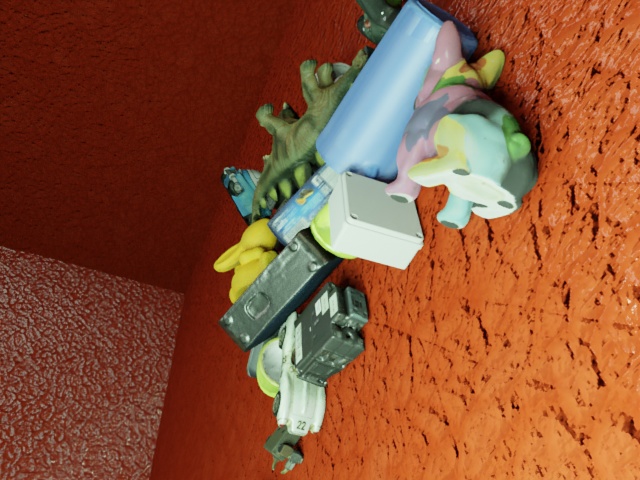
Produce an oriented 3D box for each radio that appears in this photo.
[{"bbox_3d":[-0.060,0.079,0.892,0.229,0.073,0.131,-49,-11,17],"label":"radio"}]

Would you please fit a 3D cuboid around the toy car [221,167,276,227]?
[{"bbox_3d":[-0.154,-0.106,1.238,0.103,0.161,0.109,-30,31,-10],"label":"toy car"}]

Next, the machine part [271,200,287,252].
[{"bbox_3d":[-0.078,-0.036,1.242,0.243,0.079,0.079,134,149,-58],"label":"machine part"}]

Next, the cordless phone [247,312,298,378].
[{"bbox_3d":[-0.098,0.196,1.070,0.184,0.089,0.146,173,113,-76],"label":"cordless phone"}]

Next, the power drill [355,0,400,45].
[{"bbox_3d":[0.072,-0.405,0.909,0.086,0.207,0.232,-44,39,4],"label":"power drill"}]

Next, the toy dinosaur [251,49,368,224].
[{"bbox_3d":[-0.040,-0.183,1.049,0.471,0.105,0.198,-42,71,44],"label":"toy dinosaur"}]

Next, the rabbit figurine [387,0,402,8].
[{"bbox_3d":[0.123,-0.516,1.035,0.170,0.121,0.159,-82,17,-79],"label":"rabbit figurine"}]

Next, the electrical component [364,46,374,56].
[{"bbox_3d":[0.103,-0.332,1.020,0.075,0.048,0.119,-90,22,-44],"label":"electrical component"}]

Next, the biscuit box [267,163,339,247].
[{"bbox_3d":[0.003,-0.073,0.902,0.202,0.059,0.063,-45,-9,9],"label":"biscuit box"}]

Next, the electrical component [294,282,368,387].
[{"bbox_3d":[0.017,0.132,0.791,0.134,0.058,0.115,-50,28,32],"label":"electrical component"}]

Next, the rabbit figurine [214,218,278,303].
[{"bbox_3d":[-0.122,0.042,1.068,0.162,0.121,0.173,-23,54,31],"label":"rabbit figurine"}]

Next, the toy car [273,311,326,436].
[{"bbox_3d":[-0.029,0.206,0.845,0.202,0.073,0.056,-88,25,-43],"label":"toy car"}]

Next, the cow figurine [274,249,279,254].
[{"bbox_3d":[-0.097,0.098,1.134,0.098,0.068,0.167,-41,65,47],"label":"cow figurine"}]

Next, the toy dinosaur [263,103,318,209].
[{"bbox_3d":[-0.077,-0.151,1.306,0.404,0.131,0.192,115,163,-44],"label":"toy dinosaur"}]

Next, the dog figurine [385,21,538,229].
[{"bbox_3d":[0.154,-0.135,0.563,0.191,0.108,0.219,155,133,-69],"label":"dog figurine"}]

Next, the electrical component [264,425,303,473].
[{"bbox_3d":[-0.057,0.332,0.871,0.078,0.045,0.102,-49,8,-28],"label":"electrical component"}]
